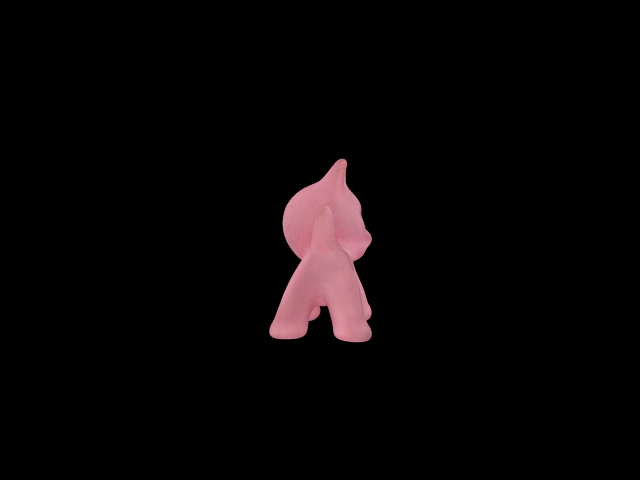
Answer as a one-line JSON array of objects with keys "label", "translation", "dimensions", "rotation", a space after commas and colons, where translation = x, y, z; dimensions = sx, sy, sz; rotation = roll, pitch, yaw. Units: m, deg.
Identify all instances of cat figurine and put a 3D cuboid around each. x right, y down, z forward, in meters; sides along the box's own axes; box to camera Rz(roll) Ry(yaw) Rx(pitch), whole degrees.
[{"label": "cat figurine", "translation": [0.004, 0.001, 0.400], "dimensions": [0.067, 0.118, 0.128], "rotation": [0, 4, 3]}]
